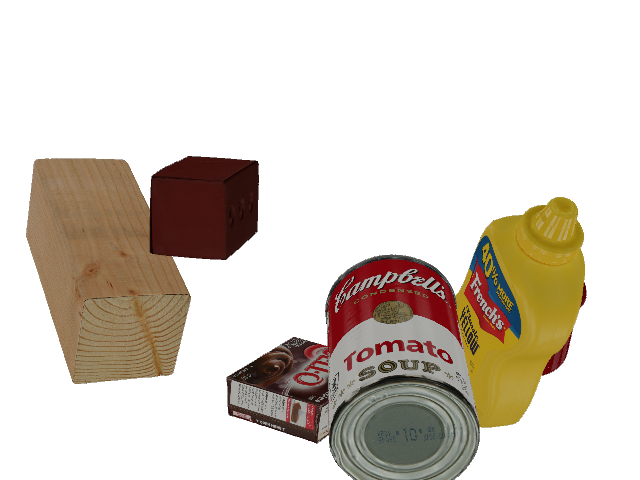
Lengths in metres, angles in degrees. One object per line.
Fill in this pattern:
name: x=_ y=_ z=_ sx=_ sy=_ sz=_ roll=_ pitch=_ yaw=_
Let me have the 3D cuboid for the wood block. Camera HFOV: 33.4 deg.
wood block: x=-0.192 y=0.020 z=0.939 sx=0.090 sy=0.091 sz=0.206 roll=-2 pitch=36 yaw=-27

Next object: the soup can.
soup can: x=0.036 y=0.062 z=0.506 sx=0.068 sy=0.068 sz=0.102 roll=0 pitch=30 yaw=0

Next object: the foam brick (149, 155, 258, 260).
foam brick: x=-0.076 y=-0.023 z=0.705 sx=0.051 sy=0.053 sz=0.078 roll=6 pitch=16 yaw=11

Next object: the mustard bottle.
mustard bottle: x=0.132 y=0.040 z=0.721 sx=0.058 sy=0.096 sz=0.192 roll=-3 pitch=-39 yaw=-16

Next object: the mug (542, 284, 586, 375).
mug: x=0.188 y=0.064 z=0.991 sx=0.093 sy=0.081 sz=0.117 roll=-12 pitch=41 yaw=-14

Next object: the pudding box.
pudding box: x=-0.012 y=0.123 z=0.894 sx=0.090 sy=0.039 sz=0.113 roll=12 pitch=21 yaw=27
